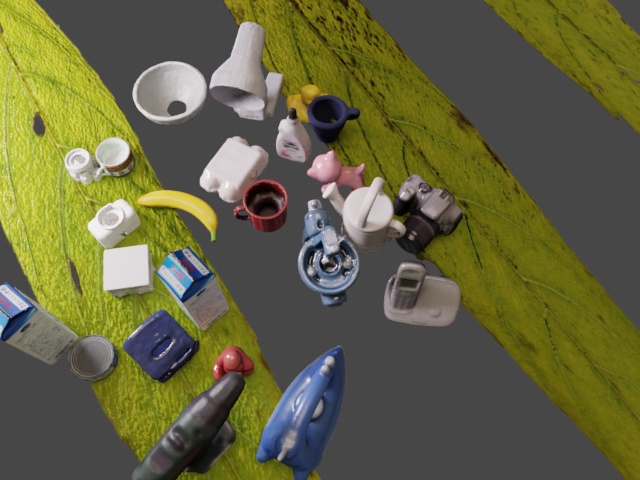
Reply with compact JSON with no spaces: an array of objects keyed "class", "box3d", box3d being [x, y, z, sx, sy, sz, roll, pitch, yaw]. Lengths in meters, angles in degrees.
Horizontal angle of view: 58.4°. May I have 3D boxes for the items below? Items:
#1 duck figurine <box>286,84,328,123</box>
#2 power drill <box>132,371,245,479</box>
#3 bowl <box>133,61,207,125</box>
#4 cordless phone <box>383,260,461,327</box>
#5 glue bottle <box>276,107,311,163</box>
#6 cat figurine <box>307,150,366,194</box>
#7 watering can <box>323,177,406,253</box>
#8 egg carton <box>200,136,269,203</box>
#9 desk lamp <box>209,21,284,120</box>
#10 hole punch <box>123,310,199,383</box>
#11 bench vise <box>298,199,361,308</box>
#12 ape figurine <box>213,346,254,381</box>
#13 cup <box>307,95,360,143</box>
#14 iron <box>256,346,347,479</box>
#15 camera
[{"class":"duck figurine","box3d":[-0.027,-0.325,1.324,0.104,0.086,0.077,10,66,4]},{"class":"power drill","box3d":[-0.203,0.327,0.960,0.075,0.208,0.230,38,71,15]},{"class":"bowl","box3d":[-0.339,-0.325,1.324,0.167,0.075,0.167,1,66,-1]},{"class":"cordless phone","box3d":[0.200,0.096,1.085,0.147,0.185,0.094,5,66,1]},{"class":"glue bottle","box3d":[-0.058,-0.230,1.233,0.078,0.173,0.037,12,66,4]},{"class":"cat figurine","box3d":[0.037,-0.148,1.229,0.128,0.118,0.067,1,66,-1]},{"class":"watering can","box3d":[0.089,-0.057,1.147,0.173,0.194,0.101,6,66,2]},{"class":"egg carton","box3d":[-0.185,-0.153,1.253,0.107,0.069,0.150,27,68,11]},{"class":"desk lamp","box3d":[-0.158,-0.357,1.266,0.118,0.213,0.203,11,66,4]},{"class":"hole punch","box3d":[-0.296,0.200,1.080,0.101,0.091,0.109,40,71,16]},{"class":"bench vise","box3d":[0.000,0.009,1.101,0.121,0.220,0.207,-28,69,-13]},{"class":"ape figurine","box3d":[-0.162,0.231,1.068,0.078,0.092,0.076,3,66,1]},{"class":"cup","box3d":[0.030,-0.266,1.294,0.118,0.095,0.091,-4,66,-3]},{"class":"iron","box3d":[-0.016,0.288,1.018,0.118,0.141,0.258,24,67,10]},{"class":"camera","box3d":[0.208,-0.050,1.197,0.143,0.101,0.137,38,70,15]}]
